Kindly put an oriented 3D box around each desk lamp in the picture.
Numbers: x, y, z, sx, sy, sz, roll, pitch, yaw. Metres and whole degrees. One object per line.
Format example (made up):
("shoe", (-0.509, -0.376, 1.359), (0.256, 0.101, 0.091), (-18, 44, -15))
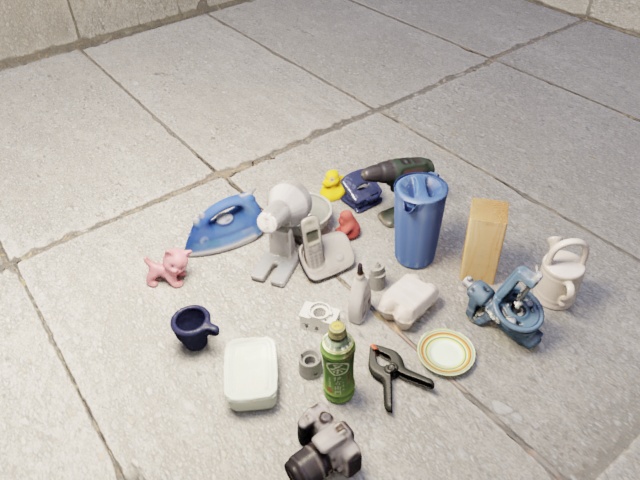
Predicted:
("desk lamp", (-0.102, -0.024, 1.495), (0.117, 0.214, 0.203), (12, 44, 16))

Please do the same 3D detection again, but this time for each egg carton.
("egg carton", (0.216, 0.147, 1.397), (0.107, 0.069, 0.151), (30, 51, 31))

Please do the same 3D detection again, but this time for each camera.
("camera", (-0.008, 0.401, 1.101), (0.137, 0.101, 0.142), (-28, 48, -25))

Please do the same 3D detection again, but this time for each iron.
("iron", (-0.271, -0.054, 1.590), (0.259, 0.141, 0.118), (-26, 47, -24))

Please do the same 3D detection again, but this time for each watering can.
("watering can", (0.581, 0.065, 1.380), (0.101, 0.194, 0.172), (-14, 43, -13))

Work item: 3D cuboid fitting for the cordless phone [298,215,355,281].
("cordless phone", (0.014, 0.005, 1.478), (0.148, 0.185, 0.094), (-23, 46, -21))

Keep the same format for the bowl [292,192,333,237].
("bowl", (-0.046, -0.062, 1.639), (0.167, 0.075, 0.167), (-1, 42, 1))

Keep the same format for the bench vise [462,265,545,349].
("bench vise", (0.414, 0.132, 1.293), (0.206, 0.220, 0.122), (17, 46, 21))

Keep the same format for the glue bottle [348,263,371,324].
("glue bottle", (0.095, 0.118, 1.357), (0.037, 0.173, 0.078), (17, 46, 21))

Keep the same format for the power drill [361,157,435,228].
("power drill", (0.215, -0.142, 1.615), (0.230, 0.209, 0.075), (-21, 45, -19))

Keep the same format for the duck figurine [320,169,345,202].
("duck figurine", (0.042, -0.178, 1.755), (0.077, 0.086, 0.105), (29, 51, 30))

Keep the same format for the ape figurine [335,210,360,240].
("ape figurine", (0.075, -0.047, 1.604), (0.076, 0.092, 0.078), (10, 43, 14))

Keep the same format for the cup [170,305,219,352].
("cup", (-0.280, 0.215, 1.325), (0.117, 0.095, 0.092), (13, 44, 16))

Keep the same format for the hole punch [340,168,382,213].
("hole punch", (0.126, -0.150, 1.717), (0.109, 0.091, 0.100), (-27, 47, -25))

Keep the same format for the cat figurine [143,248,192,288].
("cat figurine", (-0.394, 0.062, 1.484), (0.127, 0.118, 0.067), (0, 42, 3))
